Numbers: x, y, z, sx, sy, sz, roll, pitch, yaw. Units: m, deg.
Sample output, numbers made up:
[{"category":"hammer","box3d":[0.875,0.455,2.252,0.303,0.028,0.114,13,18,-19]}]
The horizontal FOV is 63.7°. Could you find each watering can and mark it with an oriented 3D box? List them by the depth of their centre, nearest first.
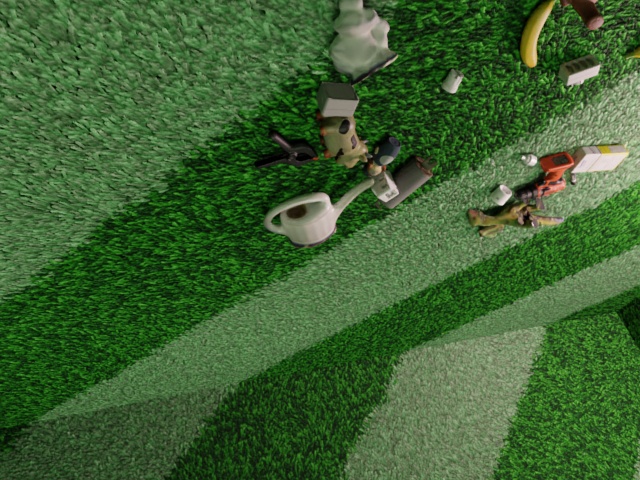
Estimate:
[{"category":"watering can","box3d":[0.005,-0.078,1.553,0.348,0.106,0.220,-16,150,0]}]

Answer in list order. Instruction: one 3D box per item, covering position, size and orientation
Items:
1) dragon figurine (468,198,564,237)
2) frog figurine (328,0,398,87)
[{"category":"dragon figurine","box3d":[0.713,-0.066,1.943,0.409,0.124,0.240,12,156,-35]},{"category":"frog figurine","box3d":[0.075,-0.424,1.074,0.136,0.125,0.157,-22,112,25]}]
